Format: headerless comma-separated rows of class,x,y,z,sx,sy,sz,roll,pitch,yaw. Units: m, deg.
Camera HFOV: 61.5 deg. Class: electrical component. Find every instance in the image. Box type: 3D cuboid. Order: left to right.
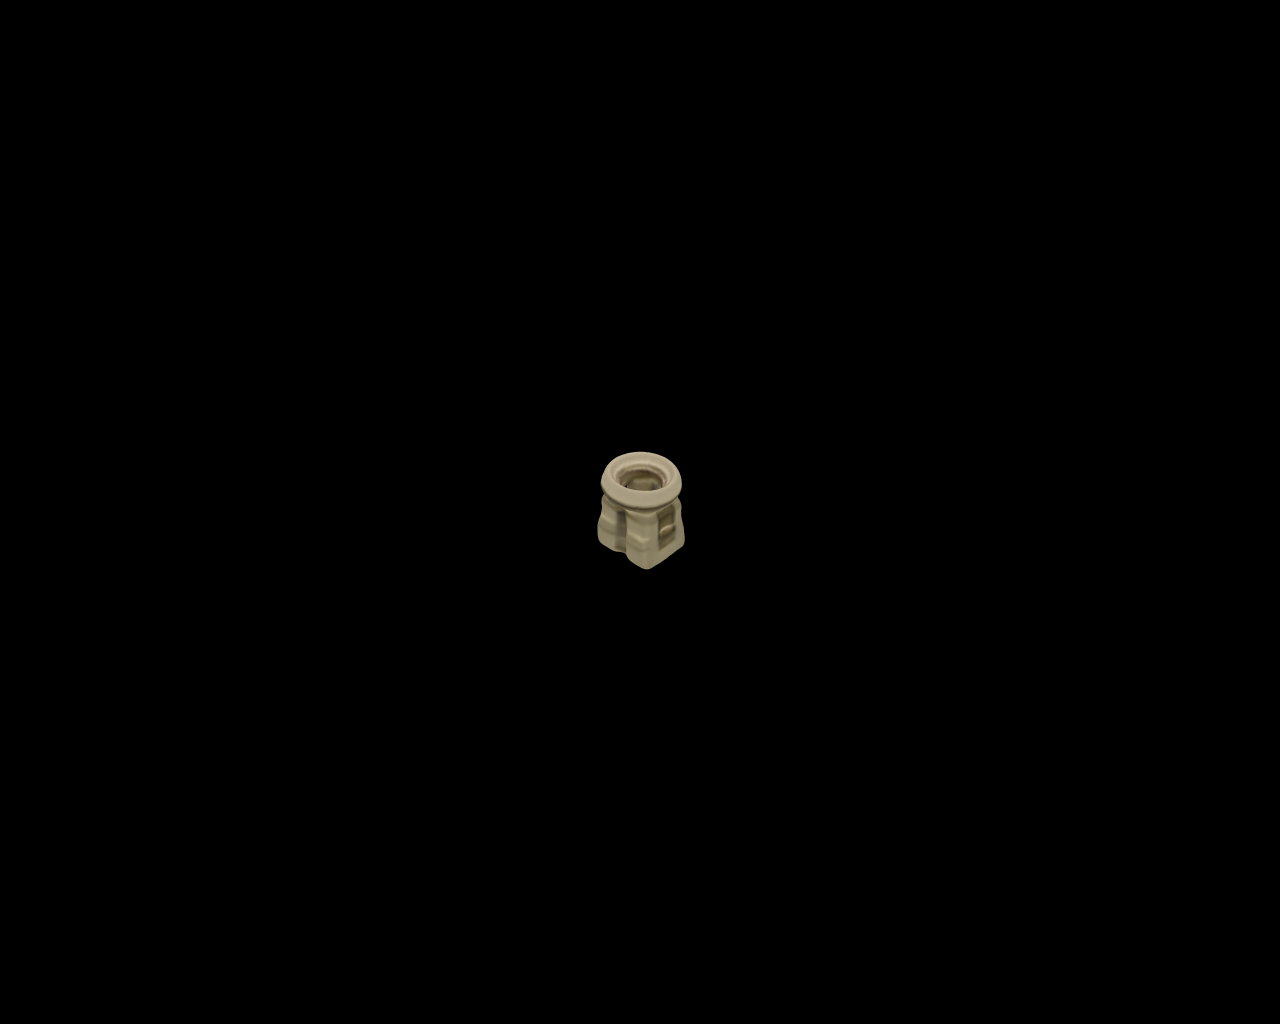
electrical component,0.001,-0.003,0.650,0.066,0.055,0.048,30,46,33
